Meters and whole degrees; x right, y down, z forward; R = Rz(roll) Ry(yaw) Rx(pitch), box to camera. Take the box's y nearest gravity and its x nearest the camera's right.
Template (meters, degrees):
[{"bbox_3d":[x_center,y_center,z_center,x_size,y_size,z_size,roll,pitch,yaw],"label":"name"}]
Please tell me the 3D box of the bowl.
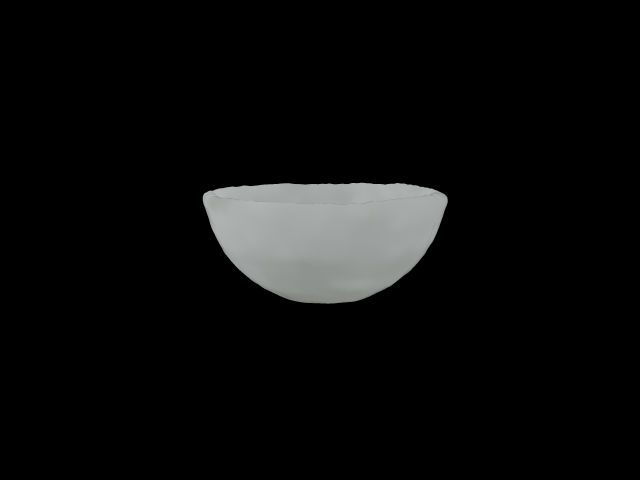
[{"bbox_3d":[0.004,0.001,0.400,0.167,0.075,0.167,0,10,0],"label":"bowl"}]
